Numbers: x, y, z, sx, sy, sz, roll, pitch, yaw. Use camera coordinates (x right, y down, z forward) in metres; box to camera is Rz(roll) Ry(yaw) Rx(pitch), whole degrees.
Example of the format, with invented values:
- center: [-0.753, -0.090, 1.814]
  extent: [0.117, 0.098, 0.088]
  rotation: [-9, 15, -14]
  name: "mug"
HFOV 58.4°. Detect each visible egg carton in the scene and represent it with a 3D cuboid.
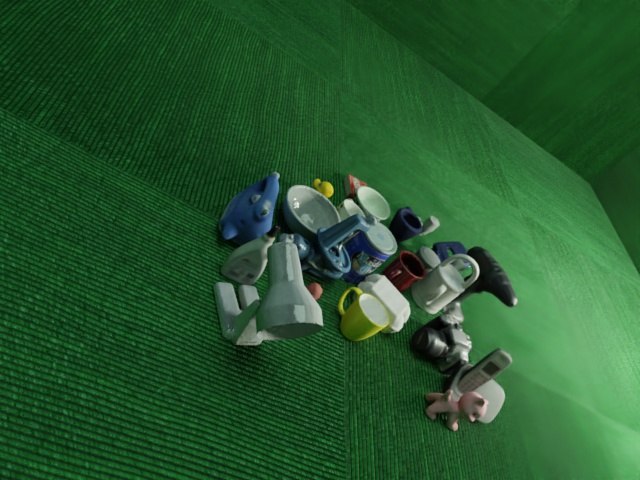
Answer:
- center: [0.154, 0.156, 1.416]
  extent: [0.150, 0.069, 0.107]
  rotation: [47, 34, 4]
  name: "egg carton"

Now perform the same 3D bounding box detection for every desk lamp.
- center: [-0.097, 0.116, 1.068]
  extent: [0.118, 0.213, 0.203]
  rotation: [11, 46, -39]
  name: "desk lamp"

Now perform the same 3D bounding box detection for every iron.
- center: [-0.136, -0.087, 1.308]
  extent: [0.119, 0.141, 0.258]
  rotation: [32, 36, -18]
  name: "iron"

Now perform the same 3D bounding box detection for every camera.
- center: [0.304, 0.248, 1.446]
  extent: [0.137, 0.100, 0.143]
  rotation: [23, 39, -29]
  name: "camera"

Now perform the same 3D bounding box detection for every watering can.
- center: [0.348, 0.105, 1.562]
  extent: [0.101, 0.193, 0.173]
  rotation: [34, 35, -14]
  name: "watering can"

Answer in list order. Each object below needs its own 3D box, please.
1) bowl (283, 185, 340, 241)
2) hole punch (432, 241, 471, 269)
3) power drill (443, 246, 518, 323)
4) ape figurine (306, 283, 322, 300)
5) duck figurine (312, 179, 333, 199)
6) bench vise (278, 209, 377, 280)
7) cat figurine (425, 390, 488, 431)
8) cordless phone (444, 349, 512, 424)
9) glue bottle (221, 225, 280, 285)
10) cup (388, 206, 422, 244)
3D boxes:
- center: [-0.033, -0.054, 1.441]
  extent: [0.168, 0.074, 0.167]
  rotation: [28, 37, -23]
  name: "bowl"
- center: [0.394, 0.057, 1.753]
  extent: [0.101, 0.091, 0.108]
  rotation: [16, 43, -35]
  name: "hole punch"
- center: [0.438, 0.139, 1.606]
  extent: [0.076, 0.208, 0.229]
  rotation: [21, 40, -30]
  name: "power drill"
- center: [-0.028, 0.127, 1.237]
  extent: [0.076, 0.092, 0.077]
  rotation: [-2, 55, -47]
  name: "ape figurine"
- center: [0.003, -0.115, 1.533]
  extent: [0.078, 0.086, 0.104]
  rotation: [-12, 62, -51]
  name: "duck figurine"
- center: [0.017, 0.014, 1.290]
  extent: [0.208, 0.219, 0.121]
  rotation: [-4, 56, -48]
  name: "bench vise"
- center: [0.324, 0.378, 1.314]
  extent: [0.128, 0.117, 0.067]
  rotation: [30, 36, -20]
  name: "cat figurine"
- center: [0.406, 0.346, 1.374]
  extent: [0.148, 0.184, 0.094]
  rotation: [35, 35, -13]
  name: "cordless phone"
- center: [-0.130, 0.026, 1.165]
  extent: [0.078, 0.173, 0.037]
  rotation: [30, 36, -20]
  name: "glue bottle"
- center: [0.239, -0.042, 1.693]
  extent: [0.092, 0.094, 0.117]
  rotation: [31, 36, -19]
  name: "cup"
